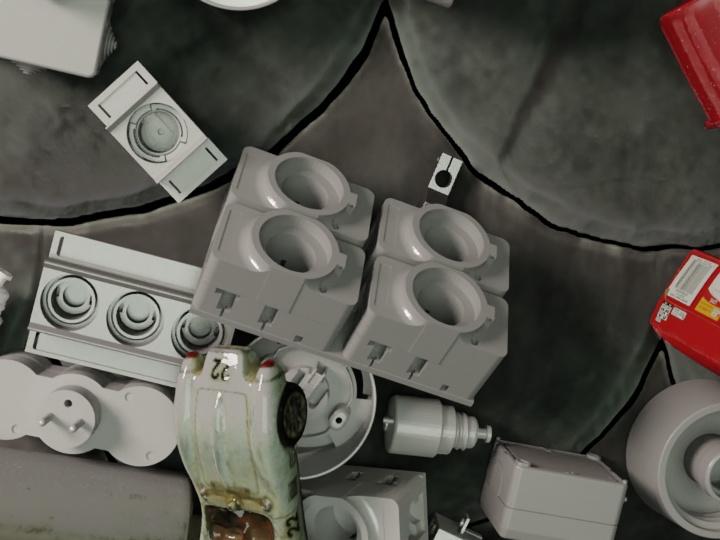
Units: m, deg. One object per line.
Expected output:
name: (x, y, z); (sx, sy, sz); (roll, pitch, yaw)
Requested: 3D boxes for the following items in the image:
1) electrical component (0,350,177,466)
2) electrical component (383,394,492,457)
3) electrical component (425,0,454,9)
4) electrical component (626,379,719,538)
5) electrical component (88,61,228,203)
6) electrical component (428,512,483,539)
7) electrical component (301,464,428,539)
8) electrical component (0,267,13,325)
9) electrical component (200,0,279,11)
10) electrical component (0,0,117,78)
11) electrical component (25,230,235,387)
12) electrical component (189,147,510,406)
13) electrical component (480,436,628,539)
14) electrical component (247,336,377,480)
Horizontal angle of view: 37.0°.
electrical component: (-0.182, 0.090, 0.680); (0.138, 0.073, 0.052); (11, 95, -1)
electrical component: (0.051, 0.109, 0.741); (0.078, 0.040, 0.040); (7, 97, -9)
electrical component: (0.039, -0.221, 0.661); (0.060, 0.108, 0.108); (13, 96, -3)
electrical component: (0.251, 0.137, 0.761); (0.108, 0.060, 0.108); (-1, 98, -7)
electrical component: (-0.126, -0.087, 0.677); (0.042, 0.064, 0.081); (-41, 101, 1)
electrical component: (0.070, 0.206, 0.755); (0.055, 0.048, 0.066); (25, 94, -2)
electrical component: (-0.005, 0.213, 0.718); (0.089, 0.062, 0.150); (1, 99, 24)
electrical component: (-0.250, 0.033, 0.689); (0.040, 0.040, 0.078); (36, 92, -11)
electrical component: (-0.077, -0.209, 0.666); (0.099, 0.064, 0.099); (-1, 98, -7)
electrical component: (-0.197, -0.170, 0.663); (0.100, 0.048, 0.099); (12, 96, -9)
electrical component: (-0.142, 0.026, 0.691); (0.121, 0.063, 0.078); (15, 96, -10)
electrical component: (0.000, 0.000, 0.678); (0.186, 0.105, 0.060); (19, 134, -10)
electrical component: (0.139, 0.161, 0.749); (0.096, 0.061, 0.061); (11, 97, -9)
electrical component: (-0.038, 0.080, 0.710); (0.099, 0.064, 0.099); (1, 104, 3)
